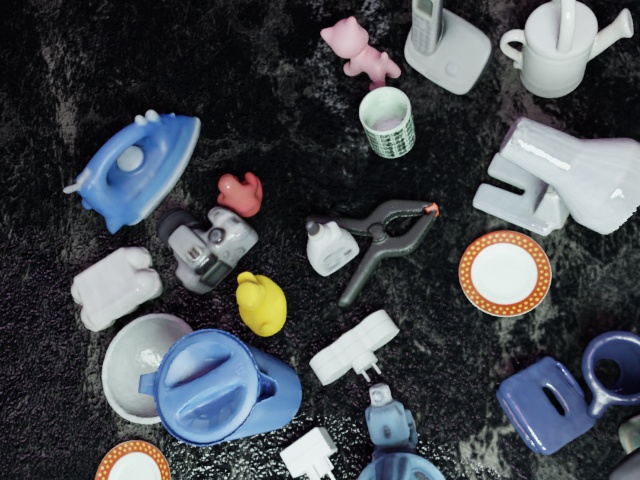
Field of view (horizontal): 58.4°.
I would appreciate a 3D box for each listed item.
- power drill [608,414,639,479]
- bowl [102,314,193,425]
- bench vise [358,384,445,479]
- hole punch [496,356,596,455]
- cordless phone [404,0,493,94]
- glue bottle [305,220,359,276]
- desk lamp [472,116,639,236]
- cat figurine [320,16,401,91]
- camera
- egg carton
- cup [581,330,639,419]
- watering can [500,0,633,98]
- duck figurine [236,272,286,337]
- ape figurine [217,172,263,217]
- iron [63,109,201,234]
[{"bbox_3d":[0.417,0.230,0.651,0.229,0.209,0.075,-28,68,4],"label":"power drill"},{"bbox_3d":[-0.249,0.203,0.899,0.167,0.075,0.167,-4,72,13],"label":"bowl"},{"bbox_3d":[0.081,0.291,0.710,0.121,0.220,0.207,-32,68,3],"label":"bench vise"},{"bbox_3d":[0.295,0.213,0.751,0.101,0.091,0.108,-33,68,2],"label":"hole punch"},{"bbox_3d":[0.198,-0.327,0.895,0.147,0.185,0.094,38,85,22],"label":"cordless phone"},{"bbox_3d":[0.008,0.003,0.845,0.078,0.173,0.037,-34,68,2],"label":"glue bottle"},{"bbox_3d":[0.316,-0.080,0.772,0.202,0.214,0.118,24,80,20],"label":"desk lamp"},{"bbox_3d":[0.067,-0.322,0.963,0.127,0.118,0.067,37,85,22],"label":"cat figurine"},{"bbox_3d":[-0.200,-0.007,0.939,0.143,0.101,0.136,-46,68,-3],"label":"camera"},{"bbox_3d":[-0.341,0.080,0.964,0.150,0.069,0.107,-33,68,2],"label":"egg carton"},{"bbox_3d":[0.373,0.180,0.739,0.091,0.095,0.118,31,82,21],"label":"cup"},{"bbox_3d":[0.360,-0.306,0.843,0.172,0.194,0.101,-21,69,7],"label":"watering can"},{"bbox_3d":[-0.099,0.096,0.889,0.077,0.086,0.104,-25,69,6],"label":"duck figurine"},{"bbox_3d":[-0.139,-0.081,0.952,0.077,0.092,0.076,-21,69,7],"label":"ape figurine"},{"bbox_3d":[-0.322,-0.146,0.992,0.118,0.142,0.258,37,84,22],"label":"iron"}]
